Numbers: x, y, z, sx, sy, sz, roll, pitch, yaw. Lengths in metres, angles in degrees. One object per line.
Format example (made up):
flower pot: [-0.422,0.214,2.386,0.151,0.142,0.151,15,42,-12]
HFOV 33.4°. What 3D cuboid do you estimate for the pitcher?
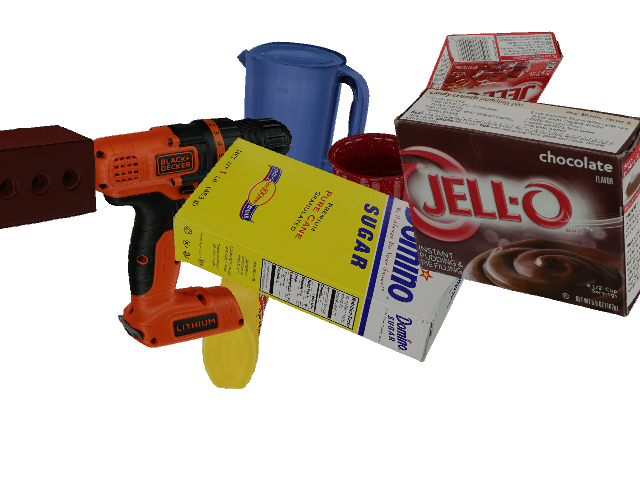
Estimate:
pitcher: [-0.033,-0.135,1.424,0.144,0.243,0.149,-4,24,-22]

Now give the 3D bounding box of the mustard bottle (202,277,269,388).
mustard bottle: [-0.088,0.073,1.176,0.058,0.096,0.191,2,28,3]

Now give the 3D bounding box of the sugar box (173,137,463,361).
sugar box: [0.004,0.002,0.685,0.176,0.048,0.093,19,47,14]

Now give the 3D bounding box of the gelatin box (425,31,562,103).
gelatin box: [0.133,-0.129,0.831,0.089,0.030,0.073,-4,-25,-11]

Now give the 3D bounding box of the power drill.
power drill: [-0.107,-0.011,0.920,0.184,0.188,0.057,-10,20,-27]

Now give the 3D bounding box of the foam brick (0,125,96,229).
foam brick: [-0.196,-0.043,0.708,0.078,0.053,0.051,-13,25,-37]

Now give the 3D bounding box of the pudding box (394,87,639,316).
pudding box: [0.095,-0.020,0.502,0.114,0.090,0.039,11,44,31]

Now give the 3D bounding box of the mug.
mug: [0.064,-0.047,1.020,0.117,0.081,0.093,-5,33,-8]
